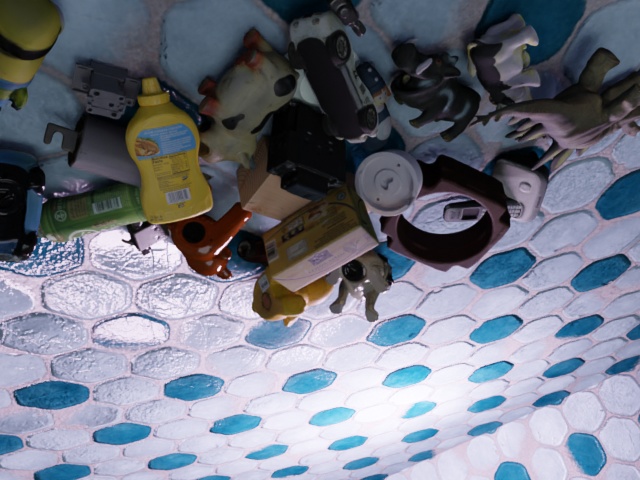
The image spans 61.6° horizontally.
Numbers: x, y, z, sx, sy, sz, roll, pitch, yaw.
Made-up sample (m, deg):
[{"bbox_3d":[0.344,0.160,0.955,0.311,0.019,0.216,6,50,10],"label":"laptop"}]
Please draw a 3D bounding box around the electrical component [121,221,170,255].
[{"bbox_3d":[-0.306,-0.021,0.925,0.078,0.045,0.102,-36,151,-20],"label":"electrical component"}]

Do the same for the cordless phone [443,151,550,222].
[{"bbox_3d":[0.330,-0.093,1.031,0.184,0.089,0.146,-8,143,0],"label":"cordless phone"}]

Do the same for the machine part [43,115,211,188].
[{"bbox_3d":[-0.269,-0.118,0.784,0.243,0.079,0.079,16,132,-34],"label":"machine part"}]

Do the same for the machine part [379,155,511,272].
[{"bbox_3d":[0.229,-0.046,0.996,0.201,0.087,0.201,22,132,-10],"label":"machine part"}]

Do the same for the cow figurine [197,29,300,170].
[{"bbox_3d":[-0.107,-0.181,0.761,0.127,0.085,0.195,29,124,-36],"label":"cow figurine"}]

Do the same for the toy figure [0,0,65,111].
[{"bbox_3d":[-0.362,-0.212,0.621,0.180,0.089,0.082,-39,144,24],"label":"toy figure"}]

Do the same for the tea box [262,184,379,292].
[{"bbox_3d":[-0.002,-0.003,0.860,0.170,0.098,0.068,-28,140,18],"label":"tea box"}]

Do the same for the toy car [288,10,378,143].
[{"bbox_3d":[0.022,-0.213,0.734,0.074,0.056,0.201,0,142,30],"label":"toy car"}]

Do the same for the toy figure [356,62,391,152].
[{"bbox_3d":[0.080,-0.202,0.819,0.058,0.064,0.154,8,149,14],"label":"toy figure"}]

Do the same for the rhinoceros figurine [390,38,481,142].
[{"bbox_3d":[0.173,-0.225,0.809,0.190,0.073,0.112,22,131,-39],"label":"rhinoceros figurine"}]

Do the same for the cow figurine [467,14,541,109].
[{"bbox_3d":[0.278,-0.249,0.819,0.098,0.068,0.167,-23,142,9],"label":"cow figurine"}]

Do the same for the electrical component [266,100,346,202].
[{"bbox_3d":[-0.017,-0.128,0.809,0.115,0.134,0.058,14,159,-34],"label":"electrical component"}]

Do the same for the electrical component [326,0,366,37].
[{"bbox_3d":[0.023,-0.298,0.669,0.021,0.063,0.094,-32,139,21],"label":"electrical component"}]

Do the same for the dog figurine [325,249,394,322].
[{"bbox_3d":[0.097,0.052,1.099,0.121,0.190,0.172,20,122,12],"label":"dog figurine"}]

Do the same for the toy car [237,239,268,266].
[{"bbox_3d":[-0.060,0.012,1.005,0.202,0.053,0.089,-10,159,28],"label":"toy car"}]

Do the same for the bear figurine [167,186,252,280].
[{"bbox_3d":[-0.190,-0.005,0.945,0.132,0.120,0.195,-58,173,-11],"label":"bear figurine"}]

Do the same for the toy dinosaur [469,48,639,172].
[{"bbox_3d":[0.414,-0.197,0.869,0.471,0.105,0.198,1,144,-42],"label":"toy dinosaur"}]

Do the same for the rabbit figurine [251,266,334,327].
[{"bbox_3d":[-0.049,0.121,1.143,0.173,0.122,0.162,-12,150,-36],"label":"rabbit figurine"}]

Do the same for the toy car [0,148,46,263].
[{"bbox_3d":[-0.457,-0.049,0.776,0.109,0.161,0.103,-2,-175,-27],"label":"toy car"}]
